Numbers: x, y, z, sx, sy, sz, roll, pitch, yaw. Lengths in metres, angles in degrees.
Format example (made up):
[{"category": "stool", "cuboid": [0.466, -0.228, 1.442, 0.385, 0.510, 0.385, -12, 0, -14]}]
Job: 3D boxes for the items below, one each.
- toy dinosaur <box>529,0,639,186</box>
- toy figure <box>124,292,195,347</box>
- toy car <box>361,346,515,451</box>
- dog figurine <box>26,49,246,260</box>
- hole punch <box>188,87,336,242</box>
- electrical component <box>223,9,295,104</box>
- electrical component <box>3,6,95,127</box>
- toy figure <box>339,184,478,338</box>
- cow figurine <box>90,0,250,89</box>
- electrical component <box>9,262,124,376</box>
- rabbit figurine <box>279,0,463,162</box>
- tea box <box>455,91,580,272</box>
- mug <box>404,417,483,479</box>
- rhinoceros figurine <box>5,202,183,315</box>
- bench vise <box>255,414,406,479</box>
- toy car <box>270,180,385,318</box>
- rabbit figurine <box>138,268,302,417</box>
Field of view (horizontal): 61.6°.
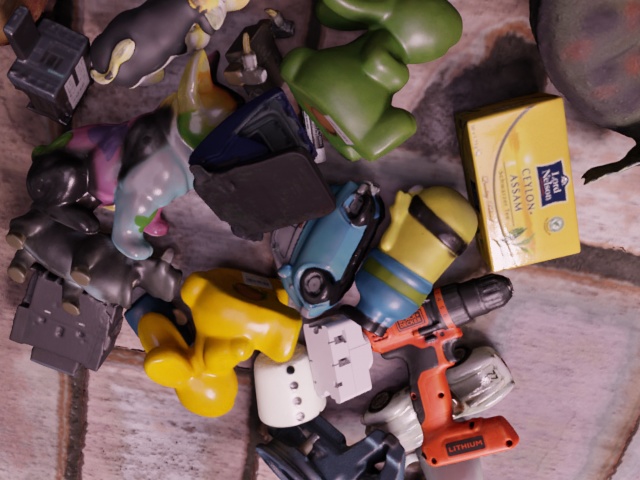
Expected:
[{"category": "toy dinosaur", "cuboid": [0.252, -0.174, 0.453, 0.404, 0.131, 0.192, 37, 87, -24]}, {"category": "toy figure", "cuboid": [-0.173, 0.130, 0.666, 0.154, 0.058, 0.064, 48, 142, -16]}, {"category": "toy car", "cuboid": [0.145, 0.204, 0.680, 0.202, 0.056, 0.073, -35, 106, 13]}, {"category": "dog figurine", "cuboid": [-0.178, -0.106, 0.554, 0.191, 0.108, 0.219, 28, 105, -5]}, {"category": "hole punch", "cuboid": [-0.056, -0.071, 0.523, 0.116, 0.092, 0.142, -18, 151, 11]}, {"category": "electrical component", "cuboid": [-0.057, -0.177, 0.526, 0.045, 0.102, 0.078, -2, 133, 32]}, {"category": "electrical component", "cuboid": [-0.257, -0.169, 0.514, 0.048, 0.119, 0.075, 24, 69, -10]}, {"category": "toy figure", "cuboid": [0.099, 0.024, 0.586, 0.089, 0.082, 0.180, 31, 89, 18]}, {"category": "cow figurine", "cuboid": [-0.145, -0.208, 0.514, 0.167, 0.098, 0.068, -30, 108, 18]}, {"category": "electrical component", "cuboid": [-0.304, 0.097, 0.657, 0.115, 0.058, 0.134, 22, 109, -4]}, {"category": "rabbit figurine", "cuboid": [0.054, -0.182, 0.529, 0.170, 0.121, 0.159, -44, 97, -3]}, {"category": "tea box", "cuboid": [0.210, -0.061, 0.573, 0.098, 0.068, 0.169, -15, 108, 7]}, {"category": "mug", "cuboid": [0.156, 0.291, 0.686, 0.110, 0.107, 0.080, -17, 108, 6]}, {"category": "rhinoceros figurine", "cuboid": [-0.251, 0.023, 0.603, 0.190, 0.112, 0.073, 23, 126, -1]}, {"category": "bench vise", "cuboid": [-0.011, 0.315, 0.634, 0.224, 0.240, 0.128, 37, 153, 20]}, {"category": "toy car", "cuboid": [-0.001, -0.002, 0.588, 0.103, 0.109, 0.161, 26, 101, 14]}, {"category": "rabbit figurine", "cuboid": [-0.117, 0.125, 0.597, 0.162, 0.122, 0.173, 10, 113, -31]}]
